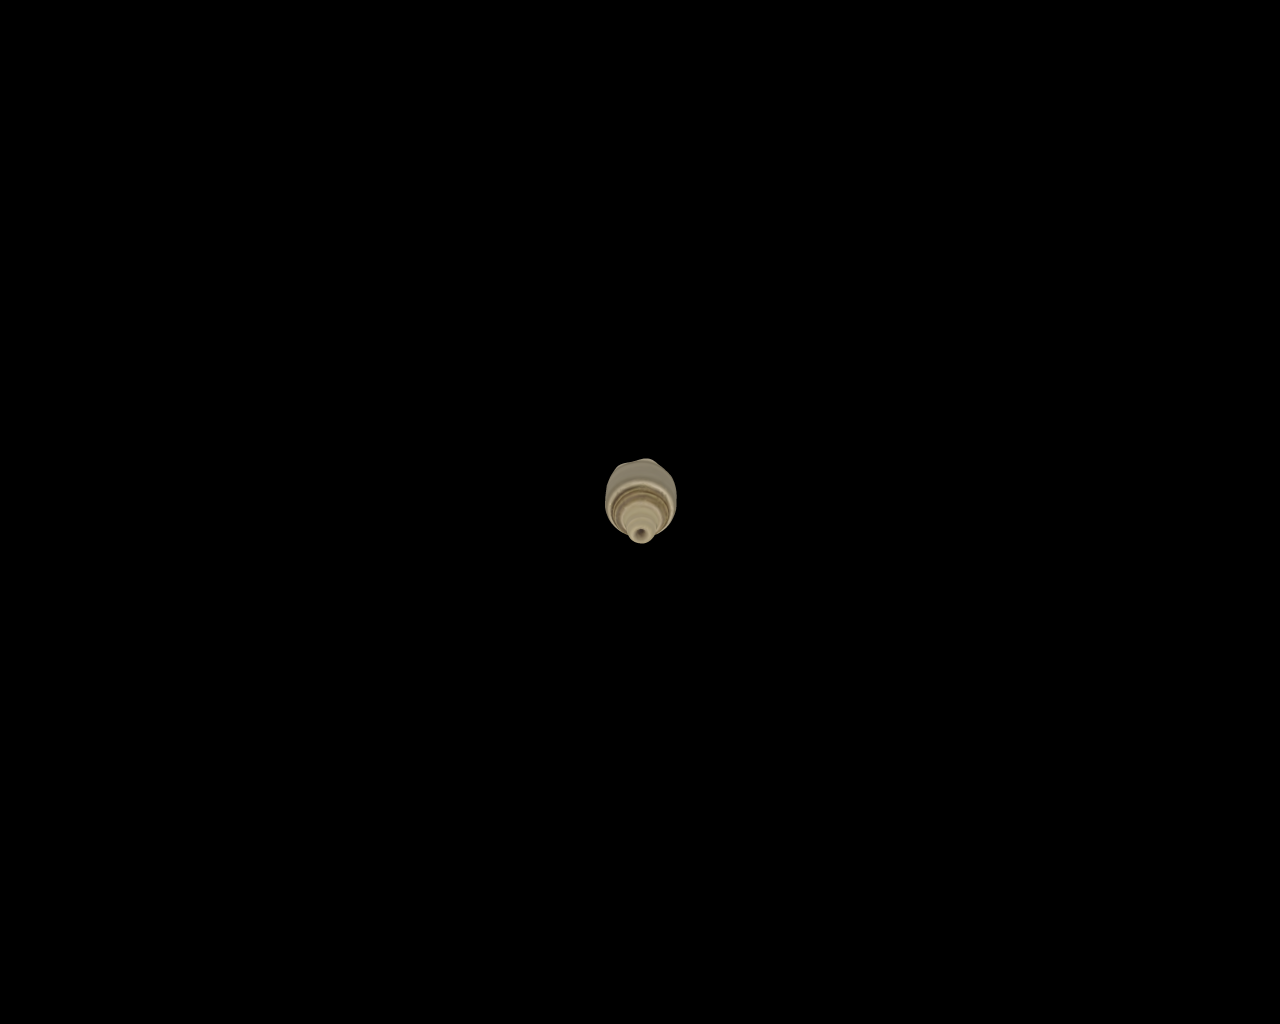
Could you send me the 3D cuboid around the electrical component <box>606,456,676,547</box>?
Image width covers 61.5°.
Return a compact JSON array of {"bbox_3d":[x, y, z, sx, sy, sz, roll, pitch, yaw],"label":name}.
[{"bbox_3d":[0.001,-0.003,0.650,0.043,0.043,0.062,0,32,0],"label":"electrical component"}]
